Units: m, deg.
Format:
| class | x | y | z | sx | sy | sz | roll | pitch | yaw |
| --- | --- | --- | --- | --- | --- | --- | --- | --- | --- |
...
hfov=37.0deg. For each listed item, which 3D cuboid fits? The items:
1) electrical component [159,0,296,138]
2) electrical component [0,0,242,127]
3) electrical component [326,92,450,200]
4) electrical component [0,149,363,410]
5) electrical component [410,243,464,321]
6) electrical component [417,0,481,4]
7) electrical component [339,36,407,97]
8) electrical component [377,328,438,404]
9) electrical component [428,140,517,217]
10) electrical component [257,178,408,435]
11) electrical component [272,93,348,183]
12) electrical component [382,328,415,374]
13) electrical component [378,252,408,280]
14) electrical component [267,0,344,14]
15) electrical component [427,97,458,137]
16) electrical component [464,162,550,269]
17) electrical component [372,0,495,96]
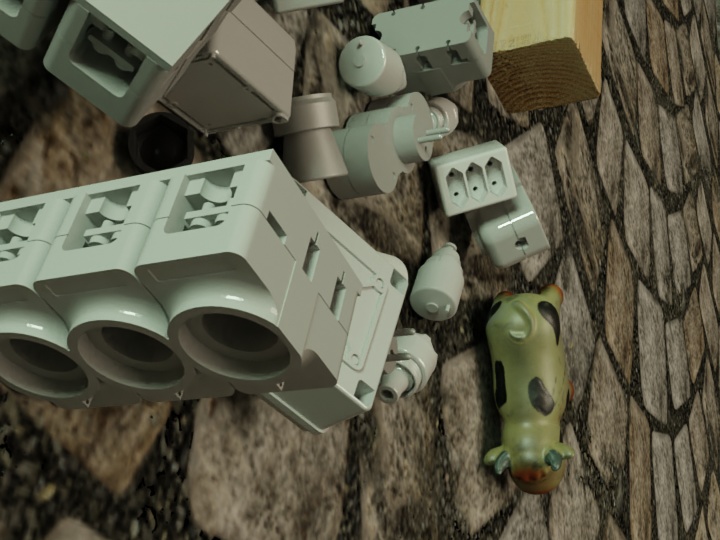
| class | x | y | z | sx | sy | sz | roll | pitch | yaw |
| --- | --- | --- | --- | --- | --- | --- | --- | --- | --- |
| electrical component | -0.079 | -0.120 | 0.611 | 0.096 | 0.062 | 0.061 | 35 | 53 | -57 |
| electrical component | -0.098 | -0.164 | 0.513 | 0.105 | 0.060 | 0.186 | 37 | 50 | -10 |
| electrical component | 0.032 | -0.099 | 0.818 | 0.138 | 0.074 | 0.052 | -47 | 126 | -57 |
| electrical component | -0.088 | 0.013 | 0.460 | 0.089 | 0.150 | 0.061 | 57 | 35 | -42 |
| electrical component | 0.068 | 0.007 | 0.905 | 0.040 | 0.040 | 0.078 | 63 | 33 | -36 |
| electrical component | 0.087 | -0.256 | 0.988 | 0.089 | 0.056 | 0.050 | -10 | 93 | -64 |
| electrical component | 0.015 | -0.154 | 0.835 | 0.078 | 0.040 | 0.040 | 10 | 75 | -63 |
| electrical component | 0.031 | 0.076 | 0.810 | 0.062 | 0.043 | 0.043 | -54 | 131 | -52 |
| electrical component | 0.097 | -0.087 | 0.969 | 0.076 | 0.066 | 0.047 | -111 | -175 | -72 |
| electrical component | -0.035 | 0.021 | 0.635 | 0.109 | 0.056 | 0.108 | 41 | 44 | -23 |
| electrical component | -0.034 | -0.087 | 0.715 | 0.045 | 0.045 | 0.055 | -20 | 101 | -63 |
| electrical component | 0.000 | 0.052 | 0.715 | 0.047 | 0.077 | 0.065 | 53 | 39 | -46 |
| electrical component | 0.000 | 0.000 | 0.770 | 0.065 | 0.044 | 0.044 | 32 | 56 | -52 |
| electrical component | -0.046 | -0.222 | 0.716 | 0.075 | 0.047 | 0.083 | -119 | -162 | -61 |
| electrical component | 0.061 | -0.129 | 0.931 | 0.061 | 0.035 | 0.035 | -33 | 113 | -59 |
| electrical component | 0.132 | -0.050 | 1.007 | 0.095 | 0.059 | 0.053 | -104 | 167 | -51 |
| electrical component | 0.060 | -0.180 | 0.877 | 0.055 | 0.089 | 0.050 | 46 | 44 | -51 |
